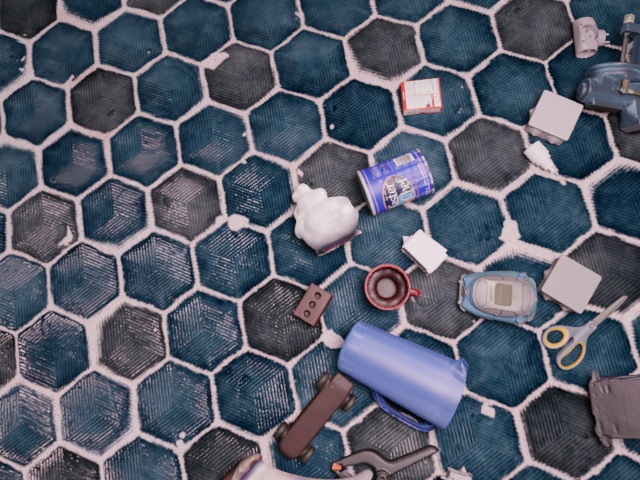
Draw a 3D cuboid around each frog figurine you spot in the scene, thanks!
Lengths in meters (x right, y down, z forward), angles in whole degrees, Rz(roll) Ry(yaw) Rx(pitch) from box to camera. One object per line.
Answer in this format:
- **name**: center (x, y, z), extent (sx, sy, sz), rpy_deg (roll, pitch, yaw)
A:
- **frog figurine**: center (0.003, -0.056, 1.103), extent (0.136, 0.124, 0.159), rpy_deg (-30, 90, 20)

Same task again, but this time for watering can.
- **watering can**: center (-0.081, 0.513, 1.004), extent (0.226, 0.103, 0.348), rpy_deg (43, 87, 12)
